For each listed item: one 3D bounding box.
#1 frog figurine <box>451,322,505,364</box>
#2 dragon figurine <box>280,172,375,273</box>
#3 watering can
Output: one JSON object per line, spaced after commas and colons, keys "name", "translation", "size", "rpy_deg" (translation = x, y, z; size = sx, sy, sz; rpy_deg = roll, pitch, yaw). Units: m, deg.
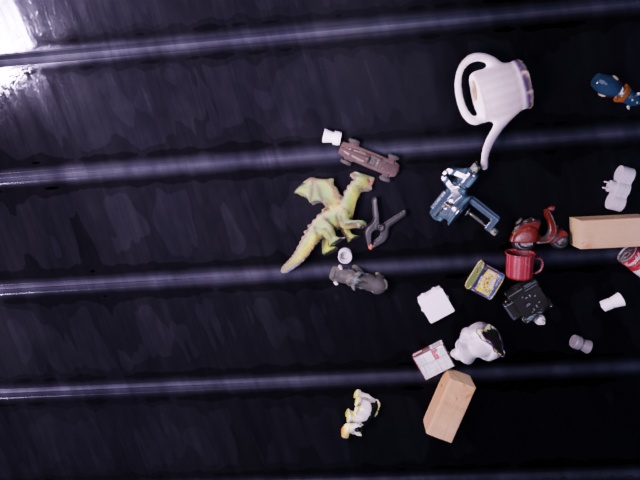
{"name": "frog figurine", "translation": [0.511, 0.346, 1.683], "size": [0.137, 0.125, 0.156], "rpy_deg": [33, 136, -10]}
{"name": "dragon figurine", "translation": [0.005, -0.084, 1.660], "size": [0.409, 0.121, 0.245], "rpy_deg": [-28, 78, 5]}
{"name": "watering can", "translation": [0.538, -0.404, 1.561], "size": [0.224, 0.104, 0.346], "rpy_deg": [-16, 96, 6]}
